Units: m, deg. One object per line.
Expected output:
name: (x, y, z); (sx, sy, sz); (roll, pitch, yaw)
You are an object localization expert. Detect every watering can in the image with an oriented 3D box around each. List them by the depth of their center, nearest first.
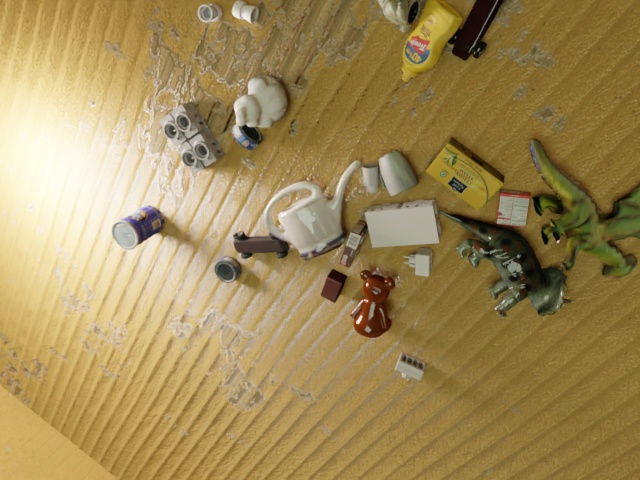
watering can: (0.004, -0.074, 1.464); (0.345, 0.106, 0.222); (-24, 103, 22)

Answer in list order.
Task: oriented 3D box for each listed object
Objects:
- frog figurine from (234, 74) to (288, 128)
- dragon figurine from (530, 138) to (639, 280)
frog figurine: (-0.159, -0.363, 1.363); (0.123, 0.162, 0.135); (8, 117, 17)
dragon figurine: (0.650, -0.072, 1.215); (0.242, 0.124, 0.405); (-16, 109, 9)
